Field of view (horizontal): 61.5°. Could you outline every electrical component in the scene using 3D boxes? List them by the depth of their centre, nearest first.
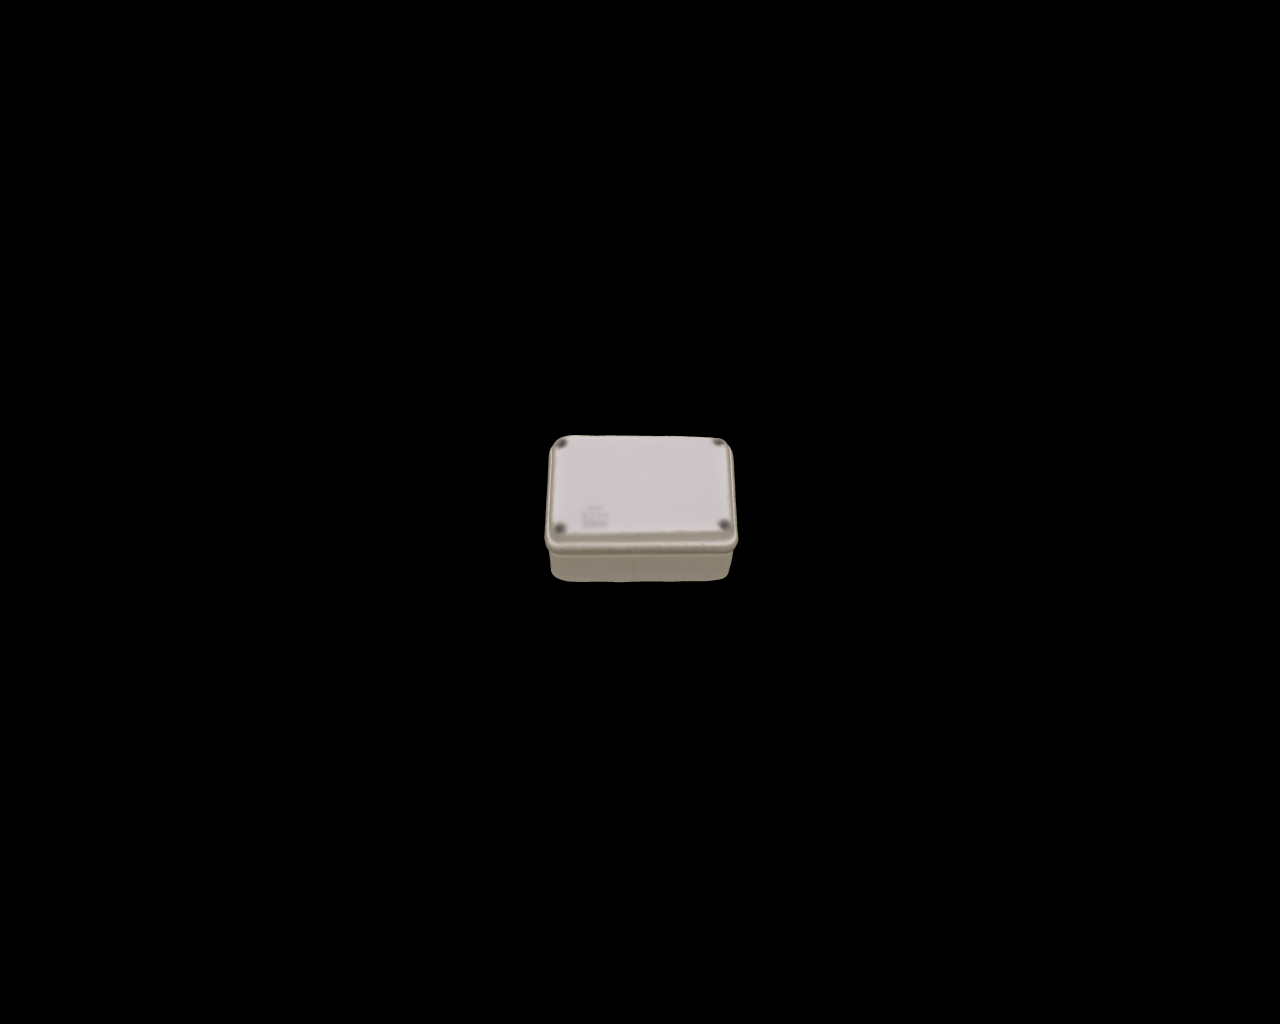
[{"bbox_3d":[0.001,-0.003,0.650,0.113,0.078,0.057,0,-32,0],"label":"electrical component"}]
